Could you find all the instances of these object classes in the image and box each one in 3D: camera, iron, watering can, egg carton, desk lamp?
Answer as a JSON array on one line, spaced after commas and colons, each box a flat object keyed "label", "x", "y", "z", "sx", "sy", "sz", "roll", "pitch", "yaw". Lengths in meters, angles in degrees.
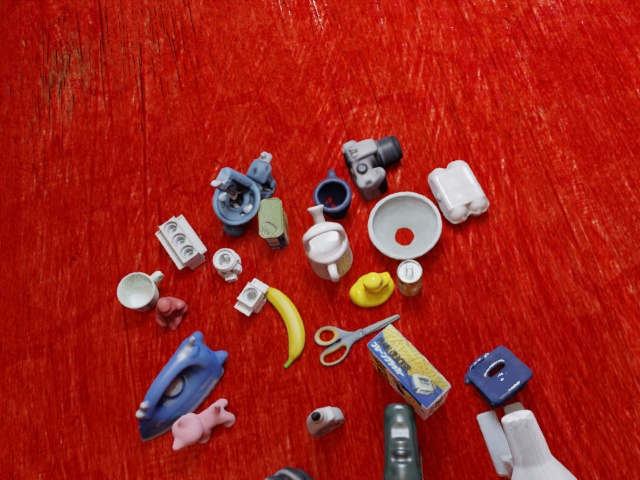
[{"label": "camera", "x": 0.135, "y": -0.193, "z": 1.388, "sx": 0.137, "sy": 0.101, "sz": 0.143, "roll": -23, "pitch": 66, "yaw": -1}, {"label": "iron", "x": -0.319, "y": 0.316, "z": 1.223, "sx": 0.118, "sy": 0.141, "sz": 0.258, "roll": 31, "pitch": 75, "yaw": 19}, {"label": "watering can", "x": 0.010, "y": 0.005, "z": 1.273, "sx": 0.101, "sy": 0.194, "sz": 0.172, "roll": -36, "pitch": 67, "yaw": -7}, {"label": "egg carton", "x": 0.321, "y": -0.113, "z": 1.343, "sx": 0.107, "sy": 0.069, "sz": 0.150, "roll": -23, "pitch": 66, "yaw": -1}, {"label": "desk lamp", "x": 0.373, "y": 0.398, "z": 1.043, "sx": 0.118, "sy": 0.214, "sz": 0.203, "roll": -19, "pitch": 66, "yaw": 1}]

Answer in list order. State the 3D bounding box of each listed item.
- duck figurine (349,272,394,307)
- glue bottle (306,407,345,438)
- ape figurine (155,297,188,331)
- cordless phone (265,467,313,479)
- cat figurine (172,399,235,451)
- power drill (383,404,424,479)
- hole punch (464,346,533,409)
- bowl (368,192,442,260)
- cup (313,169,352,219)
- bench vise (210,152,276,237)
[{"label": "duck figurine", "x": 0.114, "y": 0.103, "z": 1.276, "sx": 0.104, "sy": 0.086, "sz": 0.077, "roll": -22, "pitch": 66, "yaw": -1}, {"label": "glue bottle", "x": 0.003, "y": 0.357, "z": 1.139, "sx": 0.078, "sy": 0.173, "sz": 0.037, "roll": -27, "pitch": 66, "yaw": -3}, {"label": "ape figurine", "x": -0.349, "y": 0.160, "z": 1.319, "sx": 0.078, "sy": 0.092, "sz": 0.076, "roll": -24, "pitch": 66, "yaw": -1}, {"label": "cordless phone", "x": -0.043, "y": 0.498, "z": 1.080, "sx": 0.147, "sy": 0.185, "sz": 0.094, "roll": 29, "pitch": 75, "yaw": 19}, {"label": "cat figurine", "x": -0.253, "y": 0.383, "z": 1.197, "sx": 0.128, "sy": 0.118, "sz": 0.067, "roll": -36, "pitch": 67, "yaw": -7}, {"label": "power drill", "x": 0.155, "y": 0.429, "z": 1.066, "sx": 0.075, "sy": 0.209, "sz": 0.229, "roll": -5, "pitch": 67, "yaw": 7}, {"label": "hole punch", "x": 0.359, "y": 0.276, "z": 1.163, "sx": 0.109, "sy": 0.091, "sz": 0.101, "roll": -37, "pitch": 67, "yaw": -7}, {"label": "bowl", "x": 0.196, "y": -0.022, "z": 1.322, "sx": 0.167, "sy": 0.075, "sz": 0.167, "roll": -3, "pitch": 67, "yaw": 7}, {"label": "cup", "x": 0.034, "y": -0.101, "z": 1.368, "sx": 0.091, "sy": 0.095, "sz": 0.118, "roll": -6, "pitch": 67, "yaw": 6}, {"label": "bench vise", "x": -0.192, "y": -0.134, "z": 1.348, "sx": 0.121, "sy": 0.220, "sz": 0.207, "roll": 8, "pitch": 69, "yaw": 12}]
